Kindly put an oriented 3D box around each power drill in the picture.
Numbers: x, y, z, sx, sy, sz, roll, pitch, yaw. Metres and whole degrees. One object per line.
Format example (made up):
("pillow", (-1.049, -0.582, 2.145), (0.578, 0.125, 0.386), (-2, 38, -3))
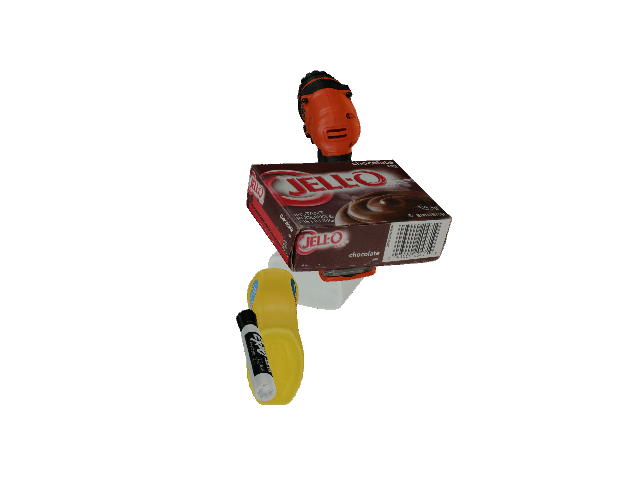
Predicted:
("power drill", (0.011, -0.067, 1.058), (0.057, 0.188, 0.184), (-9, 22, -1))

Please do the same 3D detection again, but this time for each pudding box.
("pudding box", (0.017, -0.019, 0.716), (0.113, 0.039, 0.090), (-2, 31, -25))

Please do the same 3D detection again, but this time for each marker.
("marker", (-0.057, 0.097, 0.930), (0.020, 0.020, 0.121), (0, 29, -13))

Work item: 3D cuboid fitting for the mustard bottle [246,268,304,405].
("mustard bottle", (-0.050, 0.085, 1.143), (0.058, 0.096, 0.191), (0, 28, -4))

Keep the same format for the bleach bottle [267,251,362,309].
("bleach bottle", (0.036, -0.010, 1.337), (0.103, 0.068, 0.250), (12, 35, 23))
